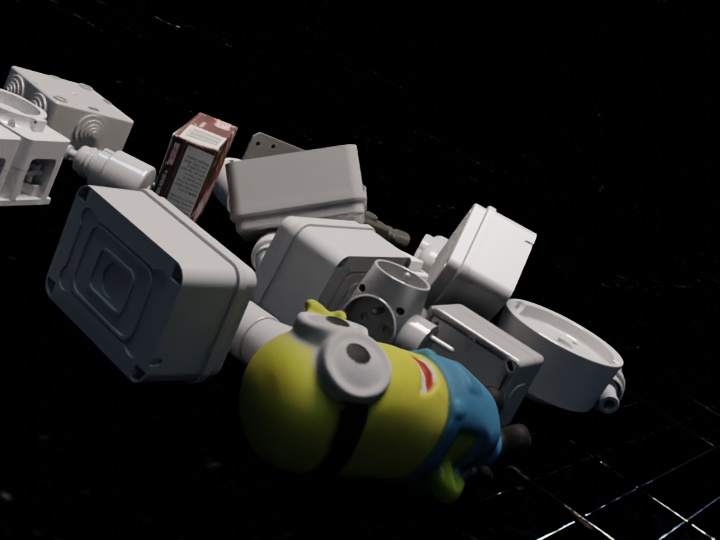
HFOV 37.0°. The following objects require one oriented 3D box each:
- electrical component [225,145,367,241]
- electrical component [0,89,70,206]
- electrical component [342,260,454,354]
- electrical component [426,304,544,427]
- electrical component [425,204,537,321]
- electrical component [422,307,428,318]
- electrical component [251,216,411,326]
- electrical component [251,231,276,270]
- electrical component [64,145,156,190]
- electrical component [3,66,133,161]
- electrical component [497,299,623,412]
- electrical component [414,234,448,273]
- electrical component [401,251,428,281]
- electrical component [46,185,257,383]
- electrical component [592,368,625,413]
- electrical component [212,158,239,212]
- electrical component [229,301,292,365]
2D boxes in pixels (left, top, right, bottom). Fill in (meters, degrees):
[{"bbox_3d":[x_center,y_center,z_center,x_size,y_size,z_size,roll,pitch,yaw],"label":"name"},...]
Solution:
[{"bbox_3d":[-0.052,-0.063,0.906,0.113,0.057,0.078,-9,-6,-1],"label":"electrical component"},{"bbox_3d":[-0.312,-0.115,0.762,0.186,0.060,0.105,30,15,16],"label":"electrical component"},{"bbox_3d":[0.028,0.045,0.753,0.079,0.077,0.044,31,15,18],"label":"electrical component"},{"bbox_3d":[0.077,0.067,0.792,0.096,0.061,0.061,33,16,26],"label":"electrical component"},{"bbox_3d":[0.093,0.006,0.911,0.057,0.078,0.113,29,-31,-1],"label":"electrical component"},{"bbox_3d":[0.070,0.050,0.878,0.062,0.048,0.048,29,13,39],"label":"electrical component"},{"bbox_3d":[-0.023,0.006,0.801,0.057,0.078,0.113,37,17,25],"label":"electrical component"},{"bbox_3d":[-0.071,-0.009,0.861,0.035,0.035,0.061,26,17,-2],"label":"electrical component"},{"bbox_3d":[-0.201,-0.078,0.864,0.078,0.040,0.040,27,14,3],"label":"electrical component"},{"bbox_3d":[-0.260,-0.134,0.944,0.100,0.048,0.100,37,18,36],"label":"electrical component"},{"bbox_3d":[0.157,0.077,0.899,0.108,0.060,0.108,25,14,-7],"label":"electrical component"},{"bbox_3d":[0.077,0.004,1.033,0.059,0.053,0.095,28,14,5],"label":"electrical component"},{"bbox_3d":[0.000,0.000,0.897,0.096,0.061,0.062,36,17,33],"label":"electrical component"},{"bbox_3d":[-0.122,0.007,0.625,0.113,0.078,0.057,36,20,35],"label":"electrical component"},{"bbox_3d":[0.211,0.102,0.940,0.048,0.048,0.062,23,21,-11],"label":"electrical component"},{"bbox_3d":[-0.118,-0.081,1.015,0.043,0.043,0.081,17,17,-34],"label":"electrical component"},{"bbox_3d":[-0.060,0.046,0.672,0.065,0.044,0.044,31,14,38],"label":"electrical component"}]
